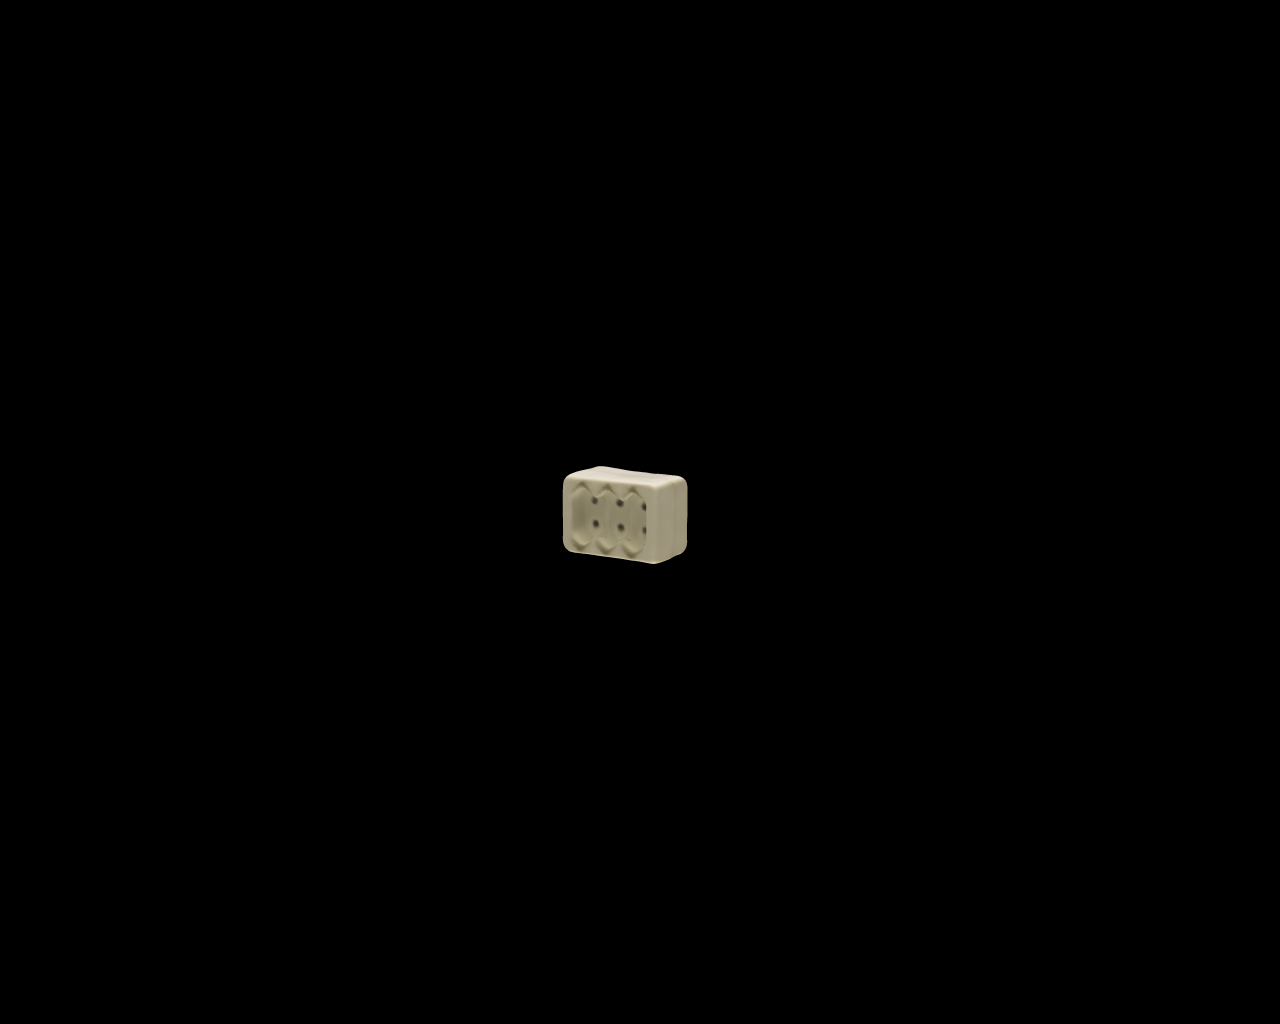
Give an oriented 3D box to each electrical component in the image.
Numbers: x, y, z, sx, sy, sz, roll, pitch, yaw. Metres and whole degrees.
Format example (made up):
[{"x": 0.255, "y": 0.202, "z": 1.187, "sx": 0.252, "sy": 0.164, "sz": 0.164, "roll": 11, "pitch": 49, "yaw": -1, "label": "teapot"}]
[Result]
[{"x": 0.001, "y": -0.003, "z": 0.650, "sx": 0.066, "sy": 0.047, "sz": 0.077, "roll": 8, "pitch": 15, "yaw": 30, "label": "electrical component"}]
